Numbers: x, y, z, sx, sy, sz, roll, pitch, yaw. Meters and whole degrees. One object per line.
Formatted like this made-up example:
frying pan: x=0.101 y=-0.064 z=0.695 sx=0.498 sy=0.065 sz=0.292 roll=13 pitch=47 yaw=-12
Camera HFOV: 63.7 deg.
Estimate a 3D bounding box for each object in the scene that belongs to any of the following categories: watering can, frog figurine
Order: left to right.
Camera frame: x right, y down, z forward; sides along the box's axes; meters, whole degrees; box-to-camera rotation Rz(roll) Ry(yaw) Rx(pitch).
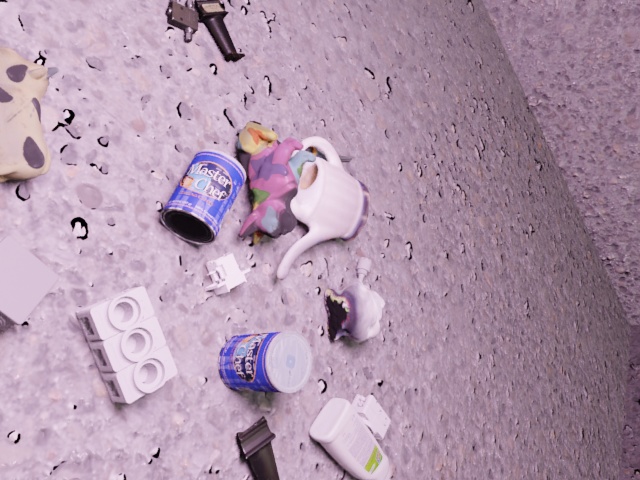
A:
watering can: x=0.003 y=-0.057 z=1.127 sx=0.222 sy=0.103 sz=0.354 roll=25 pitch=63 yaw=-37
frog figurine: x=0.099 y=0.155 z=1.156 sx=0.160 sy=0.120 sz=0.140 roll=-2 pitch=61 yaw=-36
